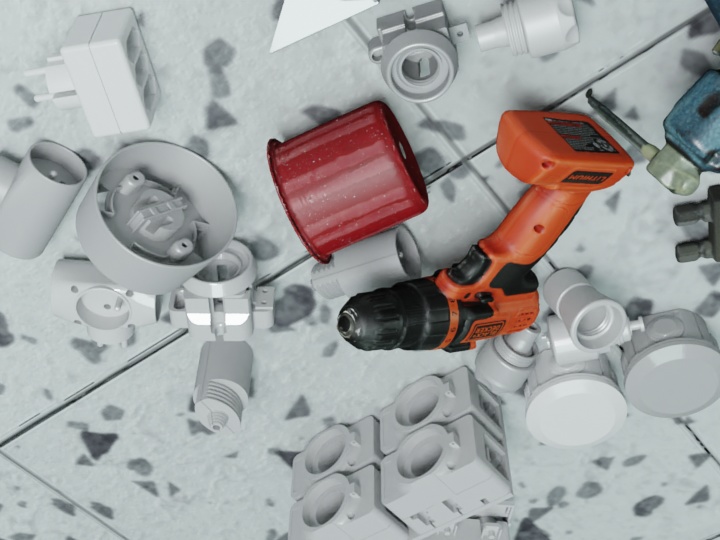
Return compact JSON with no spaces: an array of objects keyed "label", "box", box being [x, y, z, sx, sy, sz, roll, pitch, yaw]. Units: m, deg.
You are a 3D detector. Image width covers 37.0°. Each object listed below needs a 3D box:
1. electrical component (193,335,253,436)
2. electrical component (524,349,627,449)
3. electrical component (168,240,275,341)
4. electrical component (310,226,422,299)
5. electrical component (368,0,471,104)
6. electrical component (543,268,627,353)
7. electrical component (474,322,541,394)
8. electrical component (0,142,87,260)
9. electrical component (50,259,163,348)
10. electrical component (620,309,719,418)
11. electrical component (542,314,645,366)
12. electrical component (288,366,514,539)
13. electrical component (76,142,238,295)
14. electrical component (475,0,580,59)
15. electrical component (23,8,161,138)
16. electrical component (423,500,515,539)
[{"label":"electrical component","box":[-0.109,0.095,0.849,0.043,0.081,0.043,0,129,0]},{"label":"electrical component","box":[0.173,0.103,0.874,0.080,0.051,0.080,0,129,0]},{"label":"electrical component","box":[-0.104,0.014,0.800,0.078,0.058,0.057,0,132,0]},{"label":"electrical component","box":[0.000,0.000,0.795,0.081,0.043,0.043,-18,127,24]},{"label":"electrical component","box":[0.037,-0.137,0.679,0.066,0.055,0.048,-15,127,12]},{"label":"electrical component","box":[0.164,0.027,0.803,0.044,0.065,0.044,-7,119,-13]},{"label":"electrical component","box":[0.120,0.065,0.849,0.043,0.043,0.062,20,125,-15]},{"label":"electrical component","box":[-0.243,-0.056,0.753,0.079,0.043,0.077,27,124,-20]},{"label":"electrical component","box":[-0.191,0.030,0.821,0.077,0.044,0.079,4,129,-3]},{"label":"electrical component","box":[0.247,0.074,0.850,0.080,0.051,0.080,0,129,0]},{"label":"electrical component","box":[0.181,0.049,0.837,0.078,0.040,0.040,-12,128,10]},{"label":"electrical component","box":[0.027,0.167,0.891,0.186,0.105,0.060,-31,122,23]},{"label":"electrical component","box":[-0.141,-0.035,0.738,0.099,0.099,0.064,31,128,-22]},{"label":"electrical component","box":[0.104,-0.153,0.674,0.062,0.043,0.043,-14,127,13]},{"label":"electrical component","box":[-0.178,-0.124,0.695,0.077,0.047,0.065,-8,129,7]},{"label":"electrical component","box":[0.074,0.243,0.978,0.121,0.063,0.078,6,128,-4]}]
